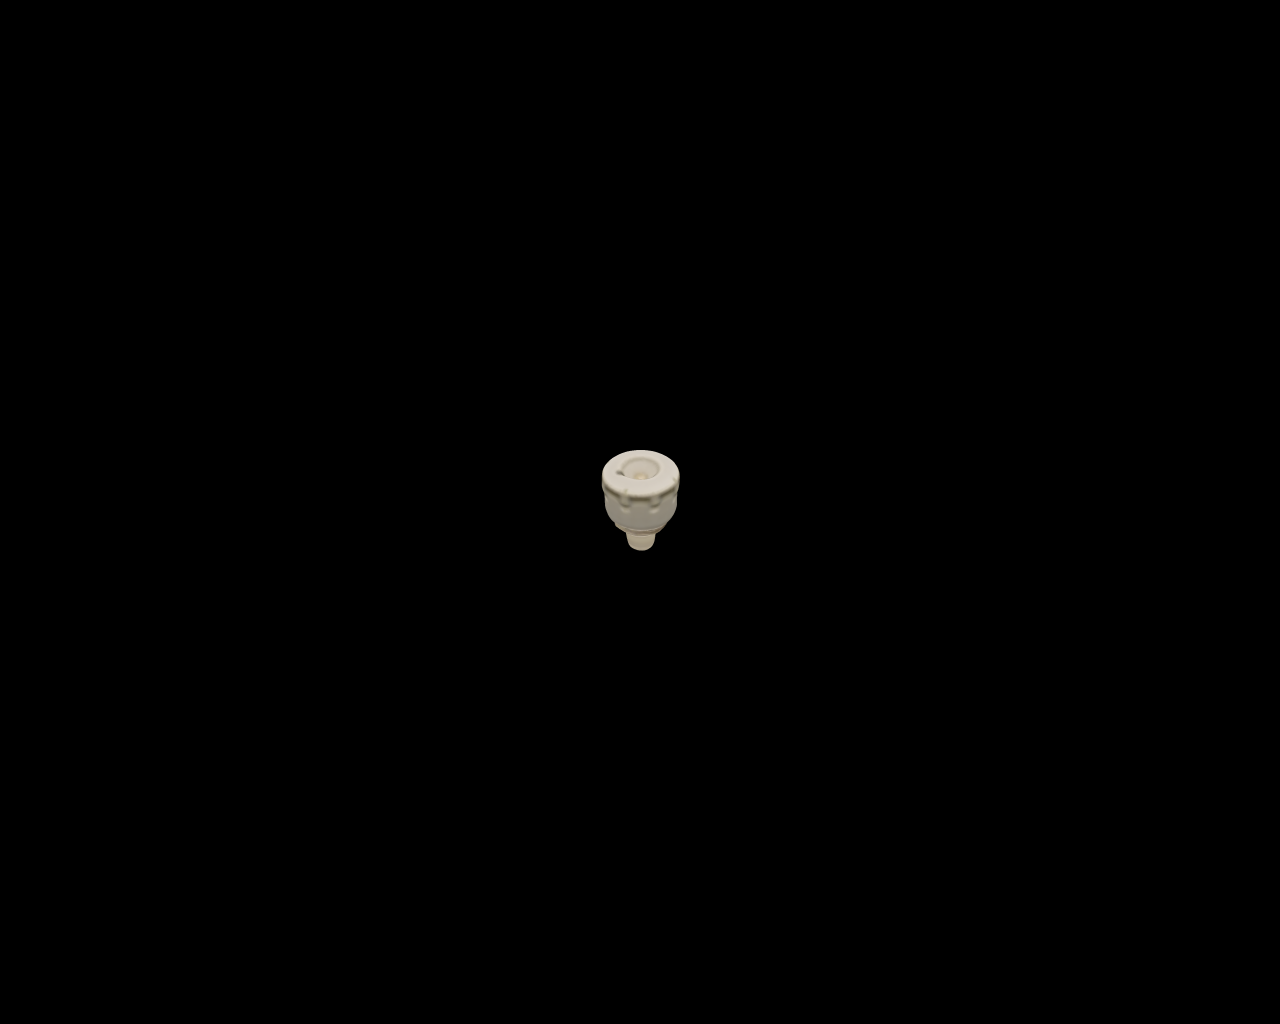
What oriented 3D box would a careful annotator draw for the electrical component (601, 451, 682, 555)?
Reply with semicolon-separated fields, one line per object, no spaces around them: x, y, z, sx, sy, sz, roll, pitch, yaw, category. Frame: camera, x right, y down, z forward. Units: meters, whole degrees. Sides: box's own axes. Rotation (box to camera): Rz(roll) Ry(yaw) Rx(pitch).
0.001;-0.003;0.650;0.048;0.062;0.048;0;38;0;electrical component
